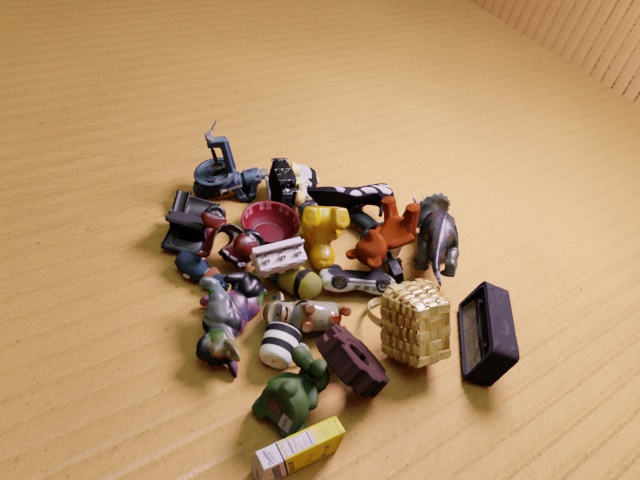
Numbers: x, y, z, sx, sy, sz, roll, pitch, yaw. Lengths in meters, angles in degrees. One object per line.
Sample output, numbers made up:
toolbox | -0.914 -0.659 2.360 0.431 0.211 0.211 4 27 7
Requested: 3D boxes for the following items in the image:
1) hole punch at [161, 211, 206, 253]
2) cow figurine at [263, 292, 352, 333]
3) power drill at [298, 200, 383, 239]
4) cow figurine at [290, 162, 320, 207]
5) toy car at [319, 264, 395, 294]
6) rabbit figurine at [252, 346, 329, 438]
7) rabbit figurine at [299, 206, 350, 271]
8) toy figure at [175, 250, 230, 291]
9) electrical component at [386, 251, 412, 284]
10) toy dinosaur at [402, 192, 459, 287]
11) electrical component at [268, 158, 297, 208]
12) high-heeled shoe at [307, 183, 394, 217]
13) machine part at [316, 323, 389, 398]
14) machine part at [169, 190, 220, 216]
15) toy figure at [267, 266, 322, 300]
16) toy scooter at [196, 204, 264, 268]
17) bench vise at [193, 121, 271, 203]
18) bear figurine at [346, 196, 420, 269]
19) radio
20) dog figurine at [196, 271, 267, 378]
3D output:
hole punch | -0.343 -0.018 1.394 0.142 0.092 0.116 11 14 1
cow figurine | -0.040 0.172 1.258 0.195 0.085 0.127 7 0 -25
power drill | 0.077 -0.062 1.544 0.232 0.085 0.207 -22 47 -34
cow figurine | -0.044 -0.158 1.611 0.098 0.068 0.167 5 46 -17
toy car | 0.097 0.104 1.379 0.202 0.056 0.074 6 21 -14
rabbit figurine | -0.043 0.297 1.117 0.121 0.159 0.170 25 29 25
rabbit figurine | -0.003 -0.004 1.420 0.122 0.173 0.162 -5 3 -20
toy figure | -0.284 0.081 1.317 0.155 0.064 0.058 33 10 11
electrical component | 0.211 0.085 1.434 0.045 0.078 0.102 -19 47 -2
toy dinosaur | 0.310 -0.019 1.427 0.131 0.192 0.405 -1 12 0
electrical component | -0.109 -0.156 1.555 0.058 0.114 0.134 -6 46 -16
high-heeled shoe | 0.091 -0.139 1.510 0.249 0.086 0.145 19 45 -7
machine part | 0.074 0.261 1.163 0.179 0.056 0.179 43 8 -8
machine part | -0.336 -0.092 1.478 0.139 0.039 0.084 15 67 -5
toy figure | -0.078 0.087 1.338 0.180 0.089 0.082 36 78 15
toy scooter | -0.232 0.010 1.330 0.183 0.075 0.135 38 62 -19
bench vise | -0.256 -0.200 1.488 0.224 0.240 0.129 -5 47 4
bear figurine | 0.161 -0.017 1.394 0.196 0.131 0.120 -26 34 -36
radio | 0.402 0.219 1.294 0.073 0.131 0.230 20 44 -11
dog figurine | -0.192 0.190 1.203 0.191 0.108 0.219 -7 52 -24
